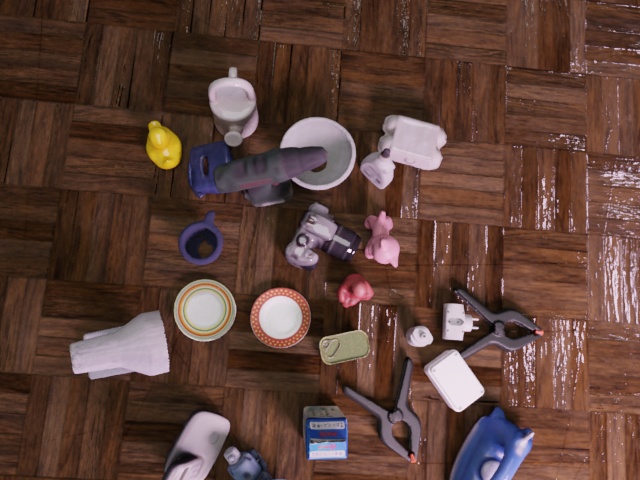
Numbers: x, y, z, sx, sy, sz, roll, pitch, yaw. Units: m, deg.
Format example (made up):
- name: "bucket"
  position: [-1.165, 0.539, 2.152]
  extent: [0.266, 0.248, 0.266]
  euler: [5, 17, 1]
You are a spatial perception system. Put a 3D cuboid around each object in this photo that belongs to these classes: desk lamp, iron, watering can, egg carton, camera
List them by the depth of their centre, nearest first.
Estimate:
- name: "desk lamp"
  position: [-0.381, 0.214, 1.112]
  extent: [0.203, 0.213, 0.118]
  euler: [-12, 81, -6]
- name: "iron"
  position: [0.345, 0.477, 1.157]
  extent: [0.118, 0.141, 0.258]
  euler: [34, 80, 2]
- name: "watering can"
  position: [-0.182, -0.287, 1.223]
  extent: [0.101, 0.194, 0.173]
  euler: [-24, 83, -7]
- name: "camera"
  position: [0.011, 0.004, 1.234]
  extent: [0.137, 0.100, 0.143]
  euler: [27, 79, 1]
- name: "egg carton"
  position: [0.209, -0.221, 1.304]
  extent: [0.150, 0.069, 0.107]
  euler: [14, 80, -2]

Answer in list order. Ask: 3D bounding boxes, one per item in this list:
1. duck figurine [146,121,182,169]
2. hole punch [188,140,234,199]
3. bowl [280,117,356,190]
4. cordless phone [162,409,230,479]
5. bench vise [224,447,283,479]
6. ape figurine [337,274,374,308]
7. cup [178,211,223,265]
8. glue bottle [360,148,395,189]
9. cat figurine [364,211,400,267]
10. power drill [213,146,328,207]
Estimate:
- name: "duck figurine"
  position: [-0.346, -0.211, 1.252]
  extent: [0.077, 0.086, 0.104]
  euler: [-20, 82, -7]
- name: "hole punch"
  position: [-0.238, -0.154, 1.248]
  extent: [0.101, 0.091, 0.109]
  euler: [-5, 81, -5]
- name: "bowl"
  position: [-0.007, -0.184, 1.279]
  extent: [0.167, 0.074, 0.167]
  euler: [1, 80, -4]
- name: "cordless phone"
  position: [-0.245, 0.407, 1.103]
  extent: [0.094, 0.185, 0.148]
  euler: [24, 79, 1]
- name: "bench vise"
  position: [-0.116, 0.495, 1.080]
  extent: [0.207, 0.219, 0.121]
  euler: [32, 80, 2]
- name: "ape figurine"
  position: [0.078, 0.108, 1.226]
  extent: [0.078, 0.092, 0.076]
  euler: [13, 80, -2]
- name: "cup"
  position: [-0.245, 0.000, 1.219]
  extent: [0.091, 0.095, 0.118]
  euler: [16, 79, -1]
- name: "glue bottle"
  position: [0.131, -0.164, 1.236]
  extent: [0.037, 0.173, 0.078]
  euler: [-43, 85, -10]
- name: "cat figurine"
  position: [0.136, -0.001, 1.236]
  extent: [0.067, 0.117, 0.128]
  euler: [-1, 80, -4]
- name: "power drill"
  position: [-0.102, -0.134, 1.195]
  extent: [0.229, 0.208, 0.075]
  euler: [-12, 81, -6]
